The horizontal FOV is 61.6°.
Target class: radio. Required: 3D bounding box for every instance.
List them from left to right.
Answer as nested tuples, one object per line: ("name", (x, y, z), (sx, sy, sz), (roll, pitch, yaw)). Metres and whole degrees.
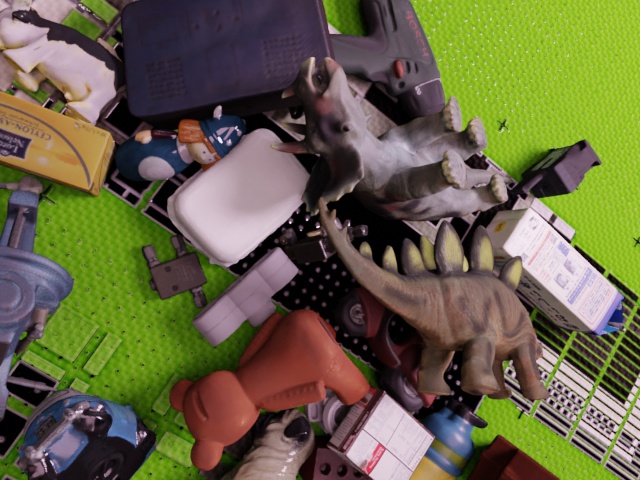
("radio", (-0.101, -0.210, 0.602), (0.230, 0.073, 0.131), (-9, 89, 7))

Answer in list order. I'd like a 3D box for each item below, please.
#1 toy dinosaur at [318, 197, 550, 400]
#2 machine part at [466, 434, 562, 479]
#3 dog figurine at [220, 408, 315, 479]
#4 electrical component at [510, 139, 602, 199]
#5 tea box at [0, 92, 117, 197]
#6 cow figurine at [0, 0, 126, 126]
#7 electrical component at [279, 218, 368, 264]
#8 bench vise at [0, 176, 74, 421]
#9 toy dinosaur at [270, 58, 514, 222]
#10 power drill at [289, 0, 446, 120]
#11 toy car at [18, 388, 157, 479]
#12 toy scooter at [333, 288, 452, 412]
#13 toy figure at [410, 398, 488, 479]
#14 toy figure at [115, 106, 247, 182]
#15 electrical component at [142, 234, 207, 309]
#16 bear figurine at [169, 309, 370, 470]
("toy dinosaur", (0.163, 0.084, 0.637), (0.471, 0.105, 0.198), (22, 61, -43))
("machine part", (0.288, 0.341, 0.664), (0.202, 0.200, 0.087), (32, 82, 32))
("dog figurine", (-0.070, 0.313, 0.639), (0.190, 0.121, 0.172), (-36, 141, -36))
("electrical component", (0.332, -0.089, 0.770), (0.119, 0.075, 0.047), (-41, 99, -18))
("tea box", (-0.312, -0.107, 0.566), (0.169, 0.098, 0.068), (21, 83, -17))
("cow figurine", (-0.293, -0.208, 0.589), (0.167, 0.068, 0.098), (40, 72, -15))
("electrical component", (-0.002, -0.002, 0.660), (0.078, 0.102, 0.045), (-33, 105, -38))
("bench vise", (-0.318, 0.049, 0.541), (0.129, 0.223, 0.241), (8, 56, -21))
("toy dinosaur", (0.107, -0.077, 0.659), (0.404, 0.192, 0.131), (18, 64, -56))
("power drill", (0.060, -0.209, 0.689), (0.207, 0.086, 0.232), (-14, 91, -13))
("toy car", (-0.257, 0.210, 0.567), (0.103, 0.161, 0.109), (30, 68, 30))
("toy scooter", (0.115, 0.122, 0.702), (0.135, 0.075, 0.183), (-36, 95, -18))
("toy figure", (0.141, 0.291, 0.702), (0.089, 0.082, 0.180), (33, 84, -2))
("toy figure", (-0.153, -0.102, 0.602), (0.155, 0.064, 0.057), (-11, 83, 19))
("electrical component", (-0.172, 0.043, 0.643), (0.063, 0.021, 0.094), (-23, 96, -16))
("bear figurine", (-0.060, 0.171, 0.617), (0.196, 0.120, 0.131), (-40, 143, -1))
